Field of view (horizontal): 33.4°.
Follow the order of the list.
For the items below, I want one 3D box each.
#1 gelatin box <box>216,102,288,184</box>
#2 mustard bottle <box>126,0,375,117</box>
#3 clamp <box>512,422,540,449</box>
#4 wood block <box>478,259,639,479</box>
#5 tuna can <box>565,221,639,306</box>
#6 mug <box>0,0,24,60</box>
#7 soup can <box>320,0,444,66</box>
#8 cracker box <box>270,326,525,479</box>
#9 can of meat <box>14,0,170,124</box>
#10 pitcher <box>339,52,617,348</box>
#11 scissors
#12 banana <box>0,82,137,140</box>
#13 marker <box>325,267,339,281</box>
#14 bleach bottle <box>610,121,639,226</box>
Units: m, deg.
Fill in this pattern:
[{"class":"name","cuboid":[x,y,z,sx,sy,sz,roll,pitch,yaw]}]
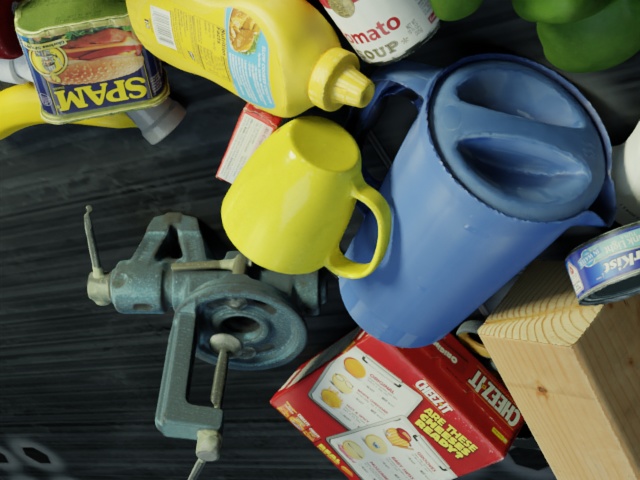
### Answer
[{"class":"gelatin box","cuboid":[-0.043,-0.091,0.807,0.030,0.073,0.089,28,144,-2]},{"class":"mustard bottle","cuboid":[-0.045,-0.134,0.721,0.192,0.058,0.096,30,146,26]},{"class":"clamp","cuboid":[0.226,0.181,1.021,0.172,0.039,0.120,-2,131,36]},{"class":"wood block","cuboid":[0.218,0.124,0.824,0.091,0.090,0.206,3,131,50]},{"class":"tuna can","cuboid":[0.209,0.014,0.714,0.086,0.034,0.086,-15,164,-5]},{"class":"mug","cuboid":[-0.263,-0.193,0.805,0.081,0.093,0.117,9,105,12]},{"class":"soup can","cuboid":[0.028,-0.170,0.676,0.069,0.068,0.102,-12,131,38]},{"class":"cracker box","cuboid":[0.072,0.161,1.033,0.164,0.072,0.214,45,141,-4]},{"class":"can of meat","cuboid":[-0.172,-0.143,0.807,0.102,0.057,0.084,-11,135,-4]},{"class":"pitcher","cuboid":[0.089,-0.020,0.784,0.144,0.149,0.243,-6,154,-22]},{"class":"scissors","cuboid":[0.188,0.093,0.920,0.096,0.016,0.202,40,153,-8]},{"class":"banana","cuboid":[-0.234,-0.109,0.921,0.198,0.037,0.069,3,138,26]},{"class":"marker","cuboid":[-0.006,0.001,0.945,0.020,0.020,0.121,-19,126,43]},{"class":"bleach bottle","cuboid":[0.253,-0.071,0.677,0.102,0.068,0.251,32,145,-18]}]
